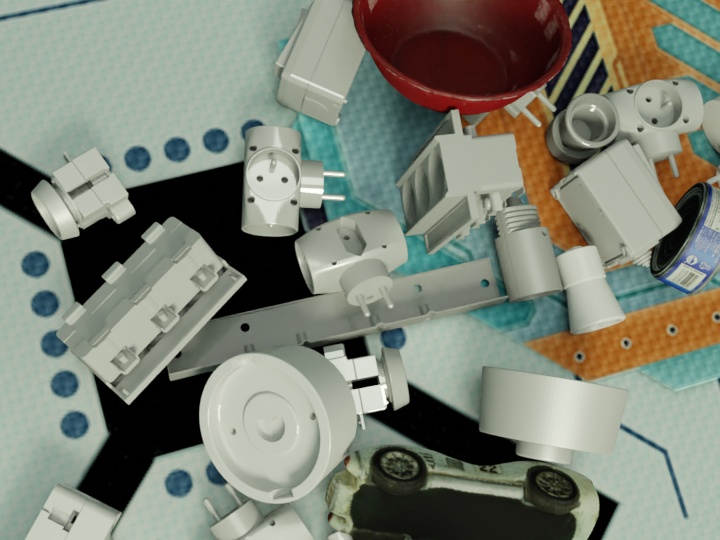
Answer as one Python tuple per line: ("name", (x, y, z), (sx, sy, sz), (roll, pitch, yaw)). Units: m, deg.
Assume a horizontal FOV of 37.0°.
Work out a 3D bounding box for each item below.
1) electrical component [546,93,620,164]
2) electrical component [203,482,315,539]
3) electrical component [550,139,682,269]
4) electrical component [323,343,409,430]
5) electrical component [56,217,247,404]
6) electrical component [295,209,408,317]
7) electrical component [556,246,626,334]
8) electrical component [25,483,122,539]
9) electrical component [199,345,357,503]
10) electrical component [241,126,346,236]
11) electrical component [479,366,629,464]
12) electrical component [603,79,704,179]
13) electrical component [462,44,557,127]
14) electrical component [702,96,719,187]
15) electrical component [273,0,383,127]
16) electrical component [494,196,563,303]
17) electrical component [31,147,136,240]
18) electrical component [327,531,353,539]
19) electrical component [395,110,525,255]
("electrical component", (0.178, -0.112, 0.864), (0.045, 0.055, 0.045), (2, 80, -8))
("electrical component", (-0.082, 0.191, 0.774), (0.077, 0.043, 0.079), (-34, 86, -13))
("electrical component", (0.209, -0.048, 0.853), (0.061, 0.061, 0.096), (-33, 86, -13))
("electrical component", (0.006, 0.085, 0.807), (0.055, 0.048, 0.066), (-11, 81, -3))
("electrical component", (-0.153, 0.026, 0.778), (0.079, 0.063, 0.121), (31, 72, 40))
("electrical component", (0.000, 0.000, 0.815), (0.077, 0.043, 0.079), (-19, 60, -11))
("electrical component", (0.179, 0.014, 0.849), (0.044, 0.044, 0.065), (-13, 77, -11))
("electrical component", (-0.207, 0.202, 0.750), (0.056, 0.050, 0.089), (28, 77, -3))
("electrical component", (-0.054, 0.105, 0.770), (0.108, 0.060, 0.108), (5, 102, 27))
("electrical component", (-0.050, -0.067, 0.826), (0.079, 0.044, 0.077), (3, 79, -9))
("electrical component", (0.139, 0.109, 0.793), (0.108, 0.108, 0.060), (10, 85, -7))
("electrical component", (0.240, -0.111, 0.879), (0.077, 0.044, 0.079), (-12, 82, -10))
("electrical component", (0.125, -0.148, 0.866), (0.076, 0.047, 0.083), (45, 77, 1))
("electrical component", (0.319, -0.078, 0.880), (0.074, 0.052, 0.138), (-26, 85, -12))
("electrical component", (-0.026, -0.172, 0.841), (0.061, 0.061, 0.096), (23, 77, -4))
("electrical component", (0.129, -0.019, 0.845), (0.043, 0.043, 0.081), (-11, 81, -10))
("electrical component", (-0.209, -0.054, 0.800), (0.055, 0.048, 0.066), (-35, 86, -21))
("electrical component", (-0.004, 0.219, 0.782), (0.043, 0.043, 0.062), (-22, 76, -12))
("electrical component", (0.074, -0.064, 0.805), (0.063, 0.121, 0.078), (-8, 81, -13))
